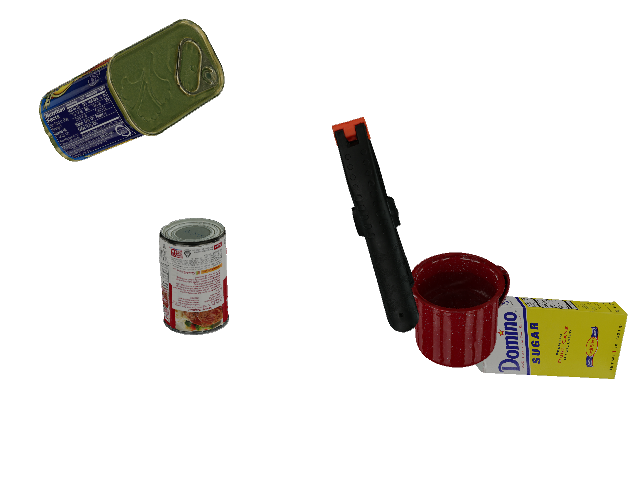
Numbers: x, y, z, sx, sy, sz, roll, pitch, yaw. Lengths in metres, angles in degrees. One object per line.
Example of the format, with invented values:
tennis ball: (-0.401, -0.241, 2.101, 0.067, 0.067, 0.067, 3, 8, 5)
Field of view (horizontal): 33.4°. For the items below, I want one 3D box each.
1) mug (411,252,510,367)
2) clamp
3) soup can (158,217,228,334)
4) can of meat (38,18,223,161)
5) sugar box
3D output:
mug: (0.144, 0.066, 1.067, 0.117, 0.081, 0.093, -29, 43, -29)
clamp: (0.047, -0.011, 0.861, 0.039, 0.171, 0.120, -21, 21, 2)
soup can: (-0.129, 0.036, 1.089, 0.068, 0.102, 0.068, 0, 23, 0)
can of meat: (-0.130, -0.101, 0.726, 0.084, 0.057, 0.101, -15, 19, 39)
sugar box: (0.285, 0.121, 1.331, 0.176, 0.093, 0.048, 2, 18, -10)
